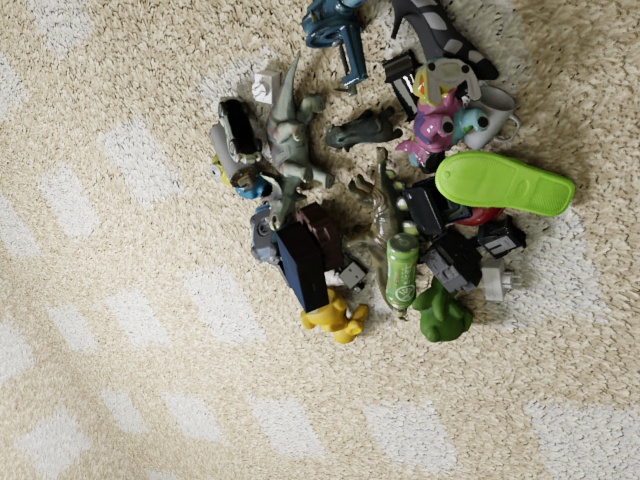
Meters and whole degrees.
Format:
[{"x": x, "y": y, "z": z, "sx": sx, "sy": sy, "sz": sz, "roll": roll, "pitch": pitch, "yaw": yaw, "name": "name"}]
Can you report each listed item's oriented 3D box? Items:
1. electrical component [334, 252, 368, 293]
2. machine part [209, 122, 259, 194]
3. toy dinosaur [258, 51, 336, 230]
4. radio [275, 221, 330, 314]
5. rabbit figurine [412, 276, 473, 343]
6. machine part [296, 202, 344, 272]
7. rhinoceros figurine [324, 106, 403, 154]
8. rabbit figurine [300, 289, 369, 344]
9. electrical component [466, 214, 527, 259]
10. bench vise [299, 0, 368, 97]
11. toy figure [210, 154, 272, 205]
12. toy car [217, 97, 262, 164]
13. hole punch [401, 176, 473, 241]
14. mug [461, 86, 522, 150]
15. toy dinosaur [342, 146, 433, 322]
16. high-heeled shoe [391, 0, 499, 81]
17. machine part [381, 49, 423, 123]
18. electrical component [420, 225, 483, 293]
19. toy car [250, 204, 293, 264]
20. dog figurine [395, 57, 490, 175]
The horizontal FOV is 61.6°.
[{"x": 0.080, "y": 0.089, "z": 1.407, "sx": 0.102, "sy": 0.045, "sz": 0.078, "roll": 40, "pitch": 103, "yaw": 3, "name": "electrical component"}, {"x": -0.217, "y": -0.215, "z": 1.345, "sx": 0.243, "sy": 0.079, "sz": 0.079, "roll": 61, "pitch": 139, "yaw": 30, "name": "machine part"}, {"x": -0.075, "y": -0.231, "z": 1.269, "sx": 0.192, "sy": 0.131, "sz": 0.404, "roll": 13, "pitch": 114, "yaw": 40, "name": "toy dinosaur"}, {"x": -0.043, "y": 0.069, "z": 1.345, "sx": 0.131, "sy": 0.073, "sz": 0.229, "roll": 57, "pitch": 164, "yaw": 38, "name": "radio"}, {"x": 0.278, "y": 0.142, "z": 1.254, "sx": 0.121, "sy": 0.159, "sz": 0.170, "roll": 16, "pitch": 110, "yaw": 37, "name": "rabbit figurine"}, {"x": -0.003, "y": -0.004, "z": 1.334, "sx": 0.179, "sy": 0.056, "sz": 0.179, "roll": 60, "pitch": 165, "yaw": 28, "name": "machine part"}, {"x": 0.088, "y": -0.229, "z": 1.159, "sx": 0.190, "sy": 0.112, "sz": 0.073, "roll": 5, "pitch": 126, "yaw": 52, "name": "rhinoceros figurine"}, {"x": 0.055, "y": 0.214, "z": 1.471, "sx": 0.162, "sy": 0.122, "sz": 0.173, "roll": -13, "pitch": 124, "yaw": 28, "name": "rabbit figurine"}, {"x": 0.369, "y": 0.000, "z": 1.145, "sx": 0.119, "sy": 0.048, "sz": 0.074, "roll": -24, "pitch": 124, "yaw": 37, "name": "electrical component"}, {"x": 0.053, "y": -0.409, "z": 1.057, "sx": 0.224, "sy": 0.129, "sz": 0.240, "roll": -11, "pitch": 93, "yaw": 45, "name": "bench vise"}, {"x": -0.207, "y": -0.165, "z": 1.415, "sx": 0.180, "sy": 0.089, "sz": 0.082, "roll": 29, "pitch": 134, "yaw": 5, "name": "toy figure"}, {"x": -0.196, "y": -0.265, "z": 1.299, "sx": 0.056, "sy": 0.073, "sz": 0.202, "roll": -55, "pitch": 49, "yaw": 53, "name": "toy car"}, {"x": 0.240, "y": -0.076, "z": 1.110, "sx": 0.142, "sy": 0.092, "sz": 0.116, "roll": 62, "pitch": 164, "yaw": -9, "name": "hole punch"}, {"x": 0.326, "y": -0.225, "z": 1.036, "sx": 0.110, "sy": 0.081, "sz": 0.107, "roll": 31, "pitch": 140, "yaw": 10, "name": "mug"}, {"x": 0.157, "y": -0.003, "z": 1.262, "sx": 0.199, "sy": 0.105, "sz": 0.470, "roll": 14, "pitch": 128, "yaw": 22, "name": "toy dinosaur"}, {"x": 0.240, "y": -0.402, "z": 1.009, "sx": 0.249, "sy": 0.145, "sz": 0.086, "roll": 21, "pitch": 174, "yaw": -9, "name": "high-heeled shoe"}, {"x": 0.180, "y": -0.312, "z": 1.101, "sx": 0.084, "sy": 0.039, "sz": 0.138, "roll": -13, "pitch": 108, "yaw": 32, "name": "machine part"}, {"x": 0.300, "y": 0.048, "z": 1.188, "sx": 0.134, "sy": 0.115, "sz": 0.058, "roll": 47, "pitch": 136, "yaw": -4, "name": "electrical component"}, {"x": -0.120, "y": -0.012, "z": 1.430, "sx": 0.109, "sy": 0.103, "sz": 0.161, "roll": -11, "pitch": 70, "yaw": 31, "name": "toy car"}, {"x": 0.215, "y": -0.231, "z": 1.041, "sx": 0.219, "sy": 0.108, "sz": 0.191, "roll": 158, "pitch": 96, "yaw": -74, "name": "dog figurine"}]
